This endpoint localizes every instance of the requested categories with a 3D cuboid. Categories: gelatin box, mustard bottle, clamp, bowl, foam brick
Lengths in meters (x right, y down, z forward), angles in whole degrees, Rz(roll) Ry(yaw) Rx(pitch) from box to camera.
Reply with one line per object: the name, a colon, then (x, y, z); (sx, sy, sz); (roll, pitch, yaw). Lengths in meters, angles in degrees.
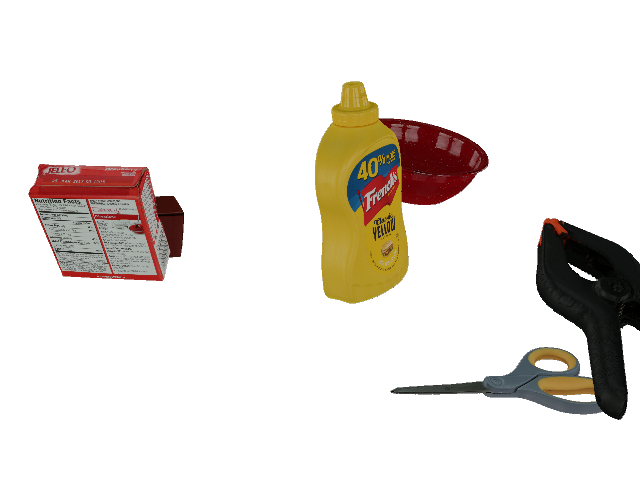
gelatin box: (-0.144, -0.012, 0.710); (0.073, 0.030, 0.089); (2, -40, 7)
mustard bottle: (0.036, -0.047, 0.954); (0.058, 0.192, 0.096); (14, 29, 39)
clamp: (0.214, 0.046, 0.741); (0.120, 0.039, 0.171); (-3, 45, -19)
bowl: (0.105, -0.084, 1.209); (0.162, 0.055, 0.162); (9, 27, -5)
foam brick: (-0.187, -0.014, 1.127); (0.078, 0.051, 0.053); (-4, 24, -17)

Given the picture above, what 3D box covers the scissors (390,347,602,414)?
scissors: (0.159, 0.119, 0.950); (0.201, 0.016, 0.096); (7, 27, -4)
